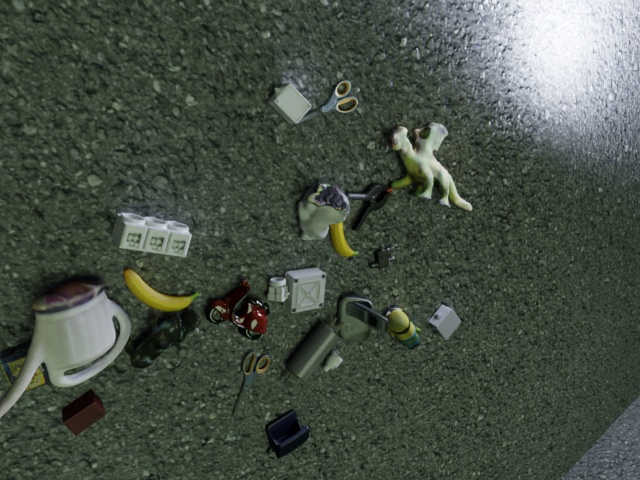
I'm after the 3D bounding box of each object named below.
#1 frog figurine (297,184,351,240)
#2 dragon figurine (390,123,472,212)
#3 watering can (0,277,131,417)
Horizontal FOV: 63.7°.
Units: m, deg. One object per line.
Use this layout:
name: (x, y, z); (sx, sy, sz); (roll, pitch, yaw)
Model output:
frog figurine: (0.004, -0.071, 1.404); (0.137, 0.125, 0.156); (-1, -37, -21)
dragon figurine: (0.349, -0.235, 1.569); (0.409, 0.243, 0.123); (11, 1, -37)
watering can: (-0.542, 0.211, 1.072); (0.104, 0.222, 0.352); (3, 18, 30)
